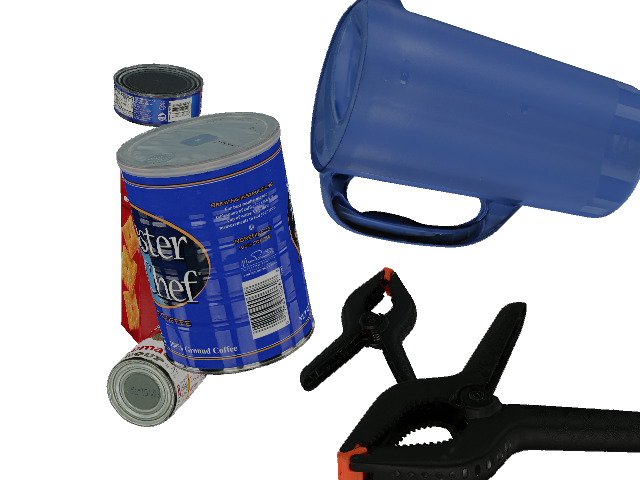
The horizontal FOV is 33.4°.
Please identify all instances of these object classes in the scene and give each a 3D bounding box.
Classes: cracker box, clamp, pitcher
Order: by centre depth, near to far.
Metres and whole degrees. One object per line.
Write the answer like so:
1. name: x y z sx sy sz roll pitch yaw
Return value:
1. clamp: 0.100 0.108 0.698 0.209 0.036 0.165 -14 32 -17
2. pitcher: 0.118 -0.082 0.811 0.242 0.145 0.149 12 -45 -13
3. clamp: 0.063 0.099 1.098 0.120 0.171 0.039 16 -39 17
4. cracker box: -0.141 0.001 1.218 0.163 0.214 0.072 -8 24 -29

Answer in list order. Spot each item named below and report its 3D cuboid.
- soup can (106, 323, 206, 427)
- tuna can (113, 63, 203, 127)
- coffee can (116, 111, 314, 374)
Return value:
1. soup can: -0.145 0.119 0.977 0.068 0.068 0.102 0 17 16
2. tuna can: -0.156 -0.140 1.029 0.086 0.034 0.086 5 28 -3
3. coffee can: -0.065 0.000 0.684 0.103 0.140 0.103 -9 22 3
